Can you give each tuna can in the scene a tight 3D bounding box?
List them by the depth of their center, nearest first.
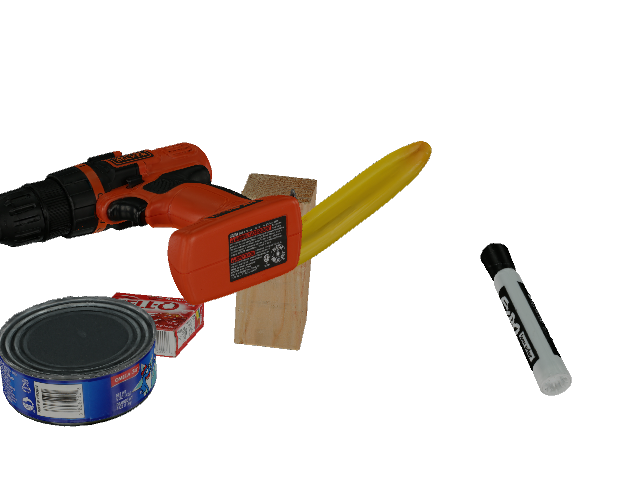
[{"bbox_3d":[-0.133,0.065,0.590,0.086,0.034,0.086,1,26,-1],"label":"tuna can"}]

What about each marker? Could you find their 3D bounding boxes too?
[{"bbox_3d":[0.123,0.043,0.650,0.020,0.020,0.121,0,40,-14],"label":"marker"}]

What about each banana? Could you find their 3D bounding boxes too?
[{"bbox_3d":[0.018,-0.023,0.958,0.198,0.037,0.069,-37,7,5],"label":"banana"}]

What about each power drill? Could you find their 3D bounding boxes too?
[{"bbox_3d":[-0.119,-0.016,0.751,0.184,0.057,0.188,-21,32,-36],"label":"power drill"}]

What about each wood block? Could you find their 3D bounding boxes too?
[{"bbox_3d":[-0.059,0.027,1.387,0.090,0.206,0.090,6,24,2],"label":"wood block"}]

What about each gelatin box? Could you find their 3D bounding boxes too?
[{"bbox_3d":[-0.158,0.074,0.961,0.089,0.030,0.073,5,19,13],"label":"gelatin box"}]
